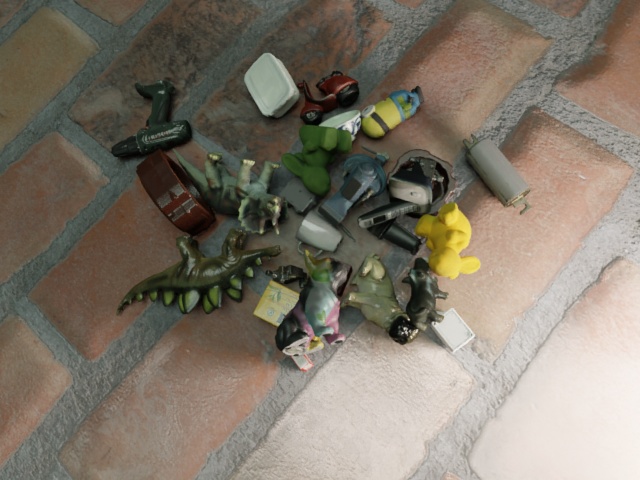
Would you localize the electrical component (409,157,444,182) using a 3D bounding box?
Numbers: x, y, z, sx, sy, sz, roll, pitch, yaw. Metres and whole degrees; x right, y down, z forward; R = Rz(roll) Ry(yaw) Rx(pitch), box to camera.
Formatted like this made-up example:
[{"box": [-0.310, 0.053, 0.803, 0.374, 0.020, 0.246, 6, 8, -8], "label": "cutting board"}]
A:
[{"box": [0.263, -0.173, 1.333, 0.094, 0.021, 0.063, 14, 78, 11], "label": "electrical component"}]

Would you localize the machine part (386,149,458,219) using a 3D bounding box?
[{"box": [0.256, -0.139, 1.365, 0.179, 0.056, 0.179, -2, 74, 7], "label": "machine part"}]

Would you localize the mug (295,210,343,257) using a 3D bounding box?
[{"box": [-0.003, -0.004, 1.353, 0.107, 0.081, 0.109, 28, 90, 8], "label": "mug"}]

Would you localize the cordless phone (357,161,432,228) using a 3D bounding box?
[{"box": [0.168, -0.094, 1.261, 0.184, 0.146, 0.089, -23, 66, 0], "label": "cordless phone"}]

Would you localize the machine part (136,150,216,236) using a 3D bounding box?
[{"box": [-0.368, -0.116, 1.374, 0.087, 0.201, 0.201, -36, 72, 0], "label": "machine part"}]

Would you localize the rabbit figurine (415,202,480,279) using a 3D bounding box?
[{"box": [0.296, 0.025, 1.264, 0.122, 0.162, 0.173, -22, 29, 33], "label": "rabbit figurine"}]

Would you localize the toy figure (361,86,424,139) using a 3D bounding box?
[{"box": [0.191, -0.338, 1.422, 0.180, 0.082, 0.089, -26, 70, -3], "label": "toy figure"}]

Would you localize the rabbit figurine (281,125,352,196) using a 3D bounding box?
[{"box": [-0.015, -0.197, 1.337, 0.159, 0.121, 0.170, 11, 99, 24], "label": "rabbit figurine"}]

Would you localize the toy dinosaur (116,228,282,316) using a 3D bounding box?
[{"box": [-0.312, 0.087, 1.356, 0.472, 0.105, 0.198, -12, 78, 15], "label": "toy dinosaur"}]

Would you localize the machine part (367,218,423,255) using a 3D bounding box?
[{"box": [0.193, -0.015, 1.347, 0.139, 0.039, 0.084, 37, 77, 18], "label": "machine part"}]

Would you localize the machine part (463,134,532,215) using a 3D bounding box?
[{"box": [0.441, -0.168, 1.334, 0.079, 0.079, 0.243, -32, 70, -2], "label": "machine part"}]

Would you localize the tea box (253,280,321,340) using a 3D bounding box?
[{"box": [-0.064, 0.179, 1.310, 0.170, 0.068, 0.098, 23, 77, 13], "label": "tea box"}]

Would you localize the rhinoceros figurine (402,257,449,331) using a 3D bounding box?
[{"box": [0.238, 0.121, 1.255, 0.112, 0.073, 0.190, 38, 40, -17], "label": "rhinoceros figurine"}]

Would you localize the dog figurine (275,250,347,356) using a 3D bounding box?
[{"box": [-0.022, 0.137, 1.225, 0.192, 0.108, 0.219, -22, 57, 21], "label": "dog figurine"}]

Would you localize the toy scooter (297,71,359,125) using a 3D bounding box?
[{"box": [0.009, -0.404, 1.474, 0.184, 0.075, 0.135, -33, 68, 2], "label": "toy scooter"}]

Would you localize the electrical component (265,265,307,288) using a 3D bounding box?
[{"box": [-0.075, 0.092, 1.327, 0.078, 0.102, 0.045, -21, 63, 26], "label": "electrical component"}]

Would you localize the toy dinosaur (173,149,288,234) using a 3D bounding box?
[{"box": [-0.231, -0.126, 1.399, 0.405, 0.131, 0.192, 14, 100, 32], "label": "toy dinosaur"}]

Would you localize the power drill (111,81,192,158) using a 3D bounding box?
[{"box": [-0.485, -0.343, 1.526, 0.232, 0.086, 0.207, -8, 69, 5], "label": "power drill"}]

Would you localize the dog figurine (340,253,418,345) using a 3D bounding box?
[{"box": [0.164, 0.139, 1.284, 0.191, 0.121, 0.172, 27, 82, 1], "label": "dog figurine"}]

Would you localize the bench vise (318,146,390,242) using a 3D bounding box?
[{"box": [0.101, -0.140, 1.346, 0.129, 0.223, 0.240, 33, 50, 11], "label": "bench vise"}]
